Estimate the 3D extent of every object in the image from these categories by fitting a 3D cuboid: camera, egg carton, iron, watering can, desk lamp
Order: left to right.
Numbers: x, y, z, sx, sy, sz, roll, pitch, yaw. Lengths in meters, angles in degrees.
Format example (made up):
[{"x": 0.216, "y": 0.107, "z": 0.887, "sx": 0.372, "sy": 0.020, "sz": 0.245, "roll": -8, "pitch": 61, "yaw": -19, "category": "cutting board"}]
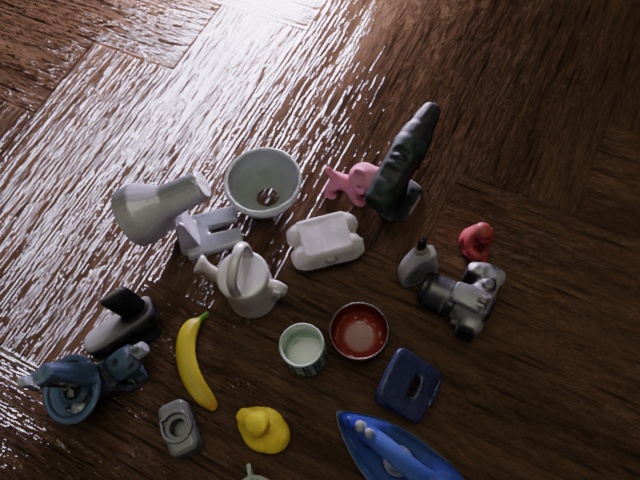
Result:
[{"x": -0.276, "y": -0.050, "z": 1.131, "sx": 0.203, "sy": 0.214, "sz": 0.118, "roll": -17, "pitch": 64, "yaw": -3, "category": "desk lamp"}, {"x": -0.150, "y": 0.072, "z": 1.074, "sx": 0.173, "sy": 0.194, "sz": 0.101, "roll": -7, "pitch": 64, "yaw": 2, "category": "watering can"}, {"x": 0.011, "y": 0.004, "z": 1.162, "sx": 0.150, "sy": 0.069, "sz": 0.107, "roll": -15, "pitch": 65, "yaw": -2, "category": "egg carton"}, {"x": 0.123, "y": 0.361, "z": 0.945, "sx": 0.257, "sy": 0.141, "sz": 0.119, "roll": 36, "pitch": 72, "yaw": 19, "category": "iron"}, {"x": 0.262, "y": 0.098, "z": 1.080, "sx": 0.136, "sy": 0.101, "sz": 0.143, "roll": 25, "pitch": 69, "yaw": 15, "category": "camera"}]

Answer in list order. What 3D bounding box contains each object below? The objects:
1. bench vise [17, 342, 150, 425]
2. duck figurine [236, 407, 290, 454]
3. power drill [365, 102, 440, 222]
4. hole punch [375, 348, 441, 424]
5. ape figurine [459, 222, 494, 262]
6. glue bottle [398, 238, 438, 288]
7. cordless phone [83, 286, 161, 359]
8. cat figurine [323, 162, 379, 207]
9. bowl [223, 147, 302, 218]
[{"x": -0.416, "y": 0.230, "z": 1.007, "sx": 0.121, "sy": 0.220, "sz": 0.208, "roll": 36, "pitch": 73, "yaw": 19, "category": "bench vise"}, {"x": -0.103, "y": 0.331, "z": 1.008, "sx": 0.104, "sy": 0.086, "sz": 0.077, "roll": 28, "pitch": 70, "yaw": 17, "category": "duck figurine"}, {"x": 0.165, "y": -0.134, "z": 1.137, "sx": 0.075, "sy": 0.208, "sz": 0.230, "roll": 27, "pitch": 70, "yaw": 16, "category": "power drill"}, {"x": 0.159, "y": 0.259, "z": 1.018, "sx": 0.101, "sy": 0.091, "sz": 0.109, "roll": 24, "pitch": 69, "yaw": 15, "category": "hole punch"}, {"x": 0.314, "y": -0.003, "z": 1.128, "sx": 0.078, "sy": 0.092, "sz": 0.076, "roll": -38, "pitch": 67, "yaw": -13, "category": "ape figurine"}, {"x": 0.187, "y": 0.037, "z": 1.074, "sx": 0.078, "sy": 0.173, "sz": 0.037, "roll": -18, "pitch": 64, "yaw": -4, "category": "glue bottle"}, {"x": -0.387, "y": 0.147, "z": 1.063, "sx": 0.148, "sy": 0.185, "sz": 0.094, "roll": -37, "pitch": 67, "yaw": -12, "category": "cordless phone"}, {"x": 0.070, "y": -0.128, "z": 1.192, "sx": 0.127, "sy": 0.118, "sz": 0.067, "roll": 14, "pitch": 67, "yaw": 11, "category": "cat figurine"}, {"x": -0.118, "y": -0.110, "z": 1.223, "sx": 0.167, "sy": 0.075, "sz": 0.167, "roll": -2, "pitch": 65, "yaw": 4, "category": "bowl"}]
